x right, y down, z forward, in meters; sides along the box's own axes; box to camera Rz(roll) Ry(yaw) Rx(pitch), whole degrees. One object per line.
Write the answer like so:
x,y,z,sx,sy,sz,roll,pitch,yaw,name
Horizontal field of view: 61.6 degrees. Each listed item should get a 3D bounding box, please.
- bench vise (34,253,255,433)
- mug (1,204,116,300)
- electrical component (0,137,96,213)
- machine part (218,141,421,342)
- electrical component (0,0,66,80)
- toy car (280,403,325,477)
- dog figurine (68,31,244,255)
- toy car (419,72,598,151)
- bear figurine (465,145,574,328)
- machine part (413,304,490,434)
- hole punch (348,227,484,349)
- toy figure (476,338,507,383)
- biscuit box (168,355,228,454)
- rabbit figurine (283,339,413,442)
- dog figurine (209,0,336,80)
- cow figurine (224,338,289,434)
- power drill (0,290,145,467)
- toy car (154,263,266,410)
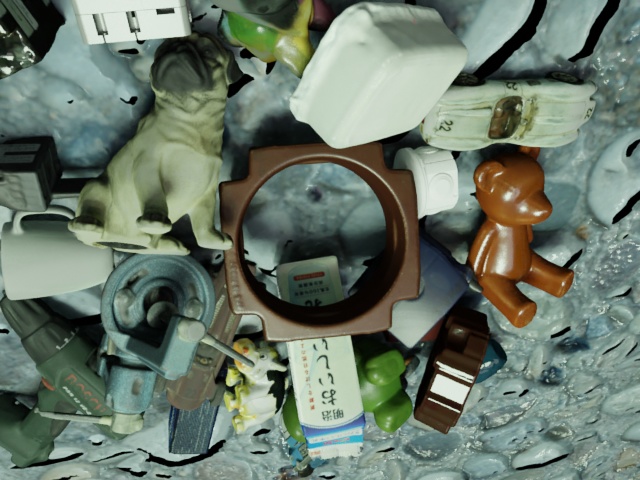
-0.174,0.102,0.554,0.128,0.241,0.223,27,75,-28,bench vise
-0.279,0.008,0.579,0.107,0.081,0.109,-3,122,-25,mug
-0.278,-0.063,0.519,0.119,0.075,0.047,-1,128,-7,electrical component
-0.001,-0.002,0.572,0.201,0.087,0.201,-5,98,-6,machine part
-0.255,-0.182,0.393,0.058,0.134,0.114,-24,127,6,electrical component
-0.013,0.279,0.825,0.109,0.161,0.103,-44,81,15,toy car
-0.156,-0.088,0.508,0.172,0.190,0.121,-4,166,22,dog figurine
0.206,-0.138,0.583,0.202,0.056,0.073,-4,128,-10,toy car
0.245,-0.013,0.651,0.120,0.132,0.195,-27,139,-27,bear figurine
0.181,0.175,0.751,0.056,0.179,0.179,20,126,11,machine part
0.110,0.055,0.661,0.142,0.092,0.115,42,120,10,hole punch
0.230,0.218,0.868,0.064,0.058,0.154,39,117,-16,toy figure
-0.181,0.231,0.782,0.063,0.059,0.202,6,125,-18,biscuit box
0.017,0.202,0.745,0.170,0.159,0.121,-23,121,-24,rabbit figurine
-0.030,-0.213,0.404,0.192,0.108,0.219,-4,157,33,dog figurine
-0.084,0.200,0.771,0.098,0.068,0.167,-12,135,-26,cow figurine
-0.354,0.187,0.688,0.207,0.086,0.232,-40,105,16,power drill
-0.136,0.120,0.672,0.089,0.053,0.202,24,95,-17,toy car
